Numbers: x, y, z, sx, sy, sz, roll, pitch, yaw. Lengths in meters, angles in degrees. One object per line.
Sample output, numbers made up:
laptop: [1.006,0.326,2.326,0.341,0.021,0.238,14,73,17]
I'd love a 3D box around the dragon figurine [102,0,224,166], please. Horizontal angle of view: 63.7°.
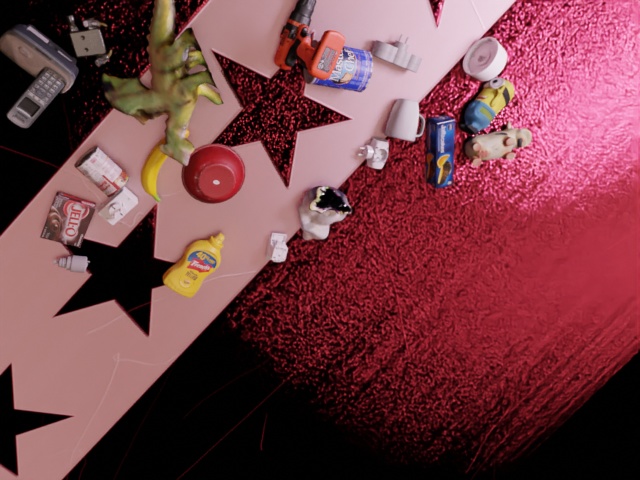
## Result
dragon figurine: [-0.361,-0.360,1.124,0.243,0.124,0.405,-24,108,0]

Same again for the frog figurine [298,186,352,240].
frog figurine: [0.004,-0.071,1.418,0.138,0.125,0.156,-12,156,-25]
